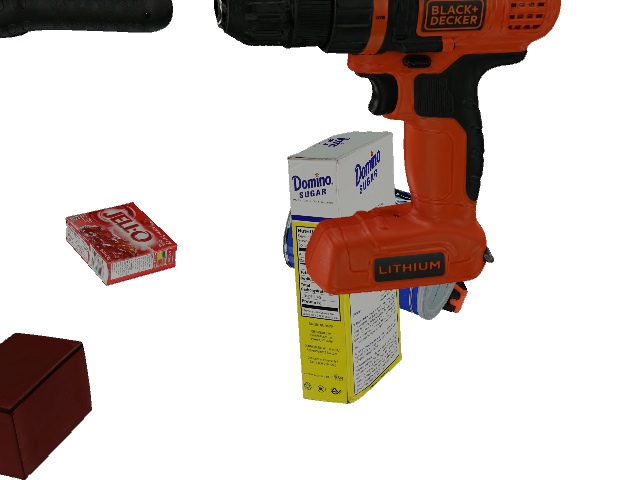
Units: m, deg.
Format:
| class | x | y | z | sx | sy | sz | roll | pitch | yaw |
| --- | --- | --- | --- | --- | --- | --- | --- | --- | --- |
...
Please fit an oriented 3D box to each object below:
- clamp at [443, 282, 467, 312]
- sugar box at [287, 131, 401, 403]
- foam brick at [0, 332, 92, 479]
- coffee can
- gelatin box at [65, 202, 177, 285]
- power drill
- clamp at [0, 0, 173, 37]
| class | x | y | z | sx | sy | sz | roll | pitch | yaw |
| --- | --- | --- | --- | --- | --- | --- | --- | --- | --- |
| clamp | 0.077 | 0.017 | 1.245 | 0.164 | 0.036 | 0.210 | -21 | 50 | -38 |
| sugar box | 0.019 | 0.017 | 0.754 | 0.048 | 0.176 | 0.093 | 3 | 17 | 27 |
| foam brick | -0.186 | 0.100 | 0.660 | 0.053 | 0.051 | 0.078 | 7 | 28 | 21 |
| coffee can | 0.052 | 0.000 | 0.966 | 0.140 | 0.103 | 0.102 | 20 | 7 | 21 |
| gelatin box | -0.189 | 0.001 | 1.007 | 0.073 | 0.030 | 0.089 | -15 | 39 | -34 |
| power drill | 0.033 | -0.063 | 0.581 | 0.184 | 0.188 | 0.057 | -4 | 31 | -13 |
| clamp | -0.175 | -0.140 | 0.611 | 0.171 | 0.039 | 0.120 | -5 | 23 | -12 |
